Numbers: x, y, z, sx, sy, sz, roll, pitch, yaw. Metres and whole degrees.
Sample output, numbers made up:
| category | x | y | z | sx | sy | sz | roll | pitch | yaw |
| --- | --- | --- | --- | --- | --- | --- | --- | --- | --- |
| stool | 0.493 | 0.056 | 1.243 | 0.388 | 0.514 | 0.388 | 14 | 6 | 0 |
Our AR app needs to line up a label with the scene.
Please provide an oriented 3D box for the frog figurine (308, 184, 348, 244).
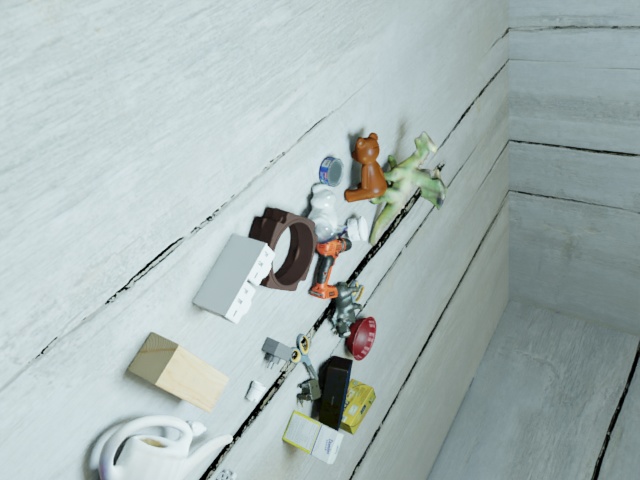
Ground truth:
| category | x | y | z | sx | sy | sz | roll | pitch | yaw |
| --- | --- | --- | --- | --- | --- | --- | --- | --- | --- |
| frog figurine | 0.004 | -0.073 | 1.460 | 0.159 | 0.121 | 0.139 | 59 | 32 | -3 |

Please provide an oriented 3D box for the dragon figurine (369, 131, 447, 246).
| category | x | y | z | sx | sy | sz | roll | pitch | yaw |
| --- | --- | --- | --- | --- | --- | --- | --- | --- | --- |
| dragon figurine | 0.302 | -0.162 | 1.736 | 0.123 | 0.243 | 0.408 | -7 | 106 | -60 |

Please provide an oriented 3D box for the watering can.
| category | x | y | z | sx | sy | sz | roll | pitch | yaw |
| --- | --- | --- | --- | --- | --- | --- | --- | --- | --- |
| watering can | -0.338 | 0.500 | 1.115 | 0.343 | 0.104 | 0.227 | 37 | 71 | -48 |
